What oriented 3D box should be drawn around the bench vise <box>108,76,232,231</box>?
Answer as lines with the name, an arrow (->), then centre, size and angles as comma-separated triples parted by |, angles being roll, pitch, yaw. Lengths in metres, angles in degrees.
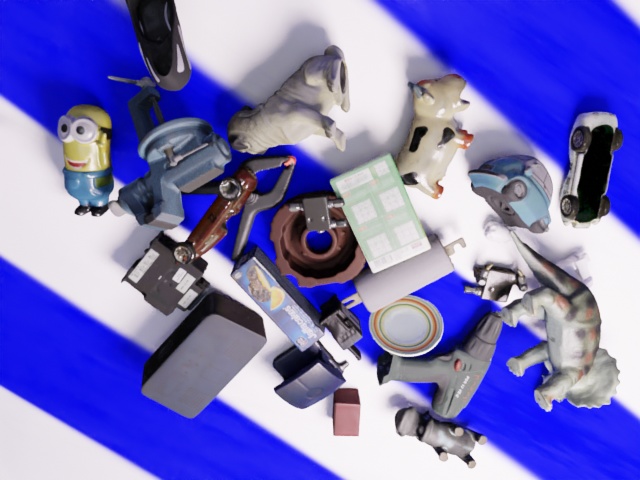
bench vise -> -0.257, -0.143, 0.853 | 0.224, 0.129, 0.240 | -30, 75, 26

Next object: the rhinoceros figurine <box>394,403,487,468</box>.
rhinoceros figurine -> 0.234, 0.376, 1.052 | 0.190, 0.112, 0.073 | 25, 90, -21

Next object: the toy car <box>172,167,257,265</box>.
toy car -> -0.169, -0.033, 0.878 | 0.053, 0.089, 0.202 | 37, 106, -3

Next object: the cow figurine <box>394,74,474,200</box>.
cow figurine -> 0.180, -0.176, 0.878 | 0.127, 0.085, 0.194 | 21, 111, -9

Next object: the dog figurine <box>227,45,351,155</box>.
dog figurine -> -0.055, -0.222, 0.858 | 0.191, 0.121, 0.172 | 5, 75, 15

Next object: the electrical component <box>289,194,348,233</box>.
electrical component -> -0.003, -0.043, 0.889 | 0.094, 0.021, 0.063 | -4, 109, 11

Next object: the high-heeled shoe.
high-heeled shoe -> -0.251, -0.341, 0.782 | 0.086, 0.145, 0.248 | -18, 109, 4

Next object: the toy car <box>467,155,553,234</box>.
toy car -> 0.337, -0.088, 0.900 | 0.161, 0.109, 0.103 | 40, 86, -22

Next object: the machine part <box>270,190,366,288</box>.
machine part -> -0.002, -0.003, 0.945 | 0.179, 0.056, 0.179 | 0, 107, 0

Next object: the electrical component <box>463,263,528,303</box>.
electrical component -> 0.324, 0.077, 0.981 | 0.102, 0.045, 0.078 | 15, 106, -6

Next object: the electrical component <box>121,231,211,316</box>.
electrical component -> -0.268, 0.066, 0.963 | 0.134, 0.058, 0.115 | 41, 105, -13

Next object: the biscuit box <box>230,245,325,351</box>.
biscuit box -> -0.073, 0.107, 0.977 | 0.059, 0.063, 0.202 | -38, 104, 12

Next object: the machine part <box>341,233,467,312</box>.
machine part -> 0.147, 0.059, 0.956 | 0.243, 0.079, 0.079 | -28, 107, 9

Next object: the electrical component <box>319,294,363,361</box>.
electrical component -> 0.050, 0.166, 0.992 | 0.048, 0.075, 0.119 | -40, 100, 12

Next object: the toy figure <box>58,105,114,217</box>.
toy figure -> -0.382, -0.131, 0.886 | 0.082, 0.089, 0.180 | -3, 118, -13

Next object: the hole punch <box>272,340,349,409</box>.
hole punch -> -0.020, 0.264, 1.018 | 0.142, 0.092, 0.115 | -37, 109, 7

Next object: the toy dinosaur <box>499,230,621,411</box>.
toy dinosaur -> 0.432, 0.153, 0.949 | 0.192, 0.131, 0.404 | -17, 113, -18

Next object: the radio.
radio -> -0.217, 0.213, 0.990 | 0.131, 0.073, 0.229 | 36, 104, -28

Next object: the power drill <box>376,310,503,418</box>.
power drill -> 0.218, 0.219, 1.017 | 0.207, 0.086, 0.231 | 9, 108, -11

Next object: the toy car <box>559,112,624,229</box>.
toy car -> 0.458, -0.116, 0.915 | 0.073, 0.056, 0.201 | -2, 110, -7
